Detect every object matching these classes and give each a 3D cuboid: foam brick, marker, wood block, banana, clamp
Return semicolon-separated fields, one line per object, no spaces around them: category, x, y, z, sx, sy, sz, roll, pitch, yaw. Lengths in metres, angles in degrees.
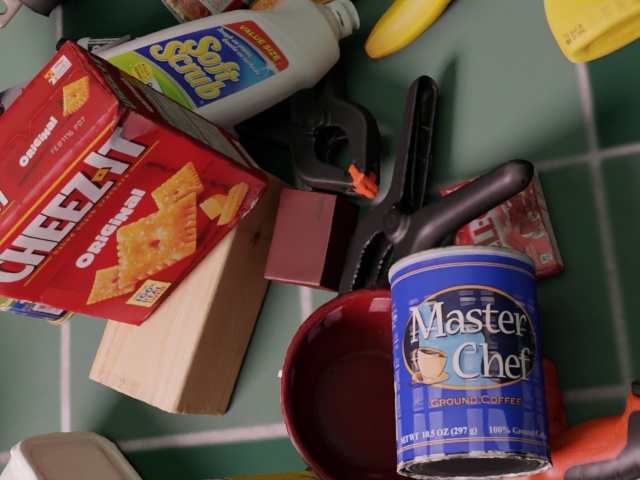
foam brick;-0.006;0.001;0.880;0.053;0.051;0.078;9;84;25
marker;-0.204;-0.187;1.030;0.121;0.020;0.020;4;81;25
wood block;-0.103;0.035;0.896;0.090;0.090;0.206;17;87;26
banana;0.088;-0.228;0.852;0.069;0.198;0.037;12;41;0
clamp;0.006;-0.102;0.892;0.172;0.039;0.120;43;102;39
clamp;0.068;-0.020;0.839;0.210;0.036;0.165;-56;36;24

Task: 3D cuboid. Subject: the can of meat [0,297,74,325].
can of meat;-0.275;0.025;0.981;0.057;0.083;0.102;-45;65;10

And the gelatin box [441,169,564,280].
gelatin box;0.140;-0.007;0.825;0.073;0.030;0.089;-19;71;22

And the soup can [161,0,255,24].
soup can;-0.087;-0.234;0.958;0.102;0.068;0.068;-42;65;11

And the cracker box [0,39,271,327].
cracker box;-0.150;-0.027;0.759;0.164;0.213;0.072;-46;65;9

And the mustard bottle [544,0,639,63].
mustard bottle;0.195;-0.239;0.833;0.096;0.058;0.192;-29;69;16

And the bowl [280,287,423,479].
bowl;0.045;0.119;0.786;0.162;0.055;0.162;5;69;-12

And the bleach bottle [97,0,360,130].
bleach bottle;-0.087;-0.141;0.864;0.250;0.068;0.102;-27;80;-12

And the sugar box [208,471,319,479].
sugar box;-0.016;0.200;0.772;0.093;0.176;0.048;10;83;27

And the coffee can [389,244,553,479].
coffee can;0.100;0.086;0.724;0.103;0.102;0.140;-10;67;23

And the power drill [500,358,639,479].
power drill;0.206;0.103;0.721;0.188;0.057;0.184;-16;67;46
